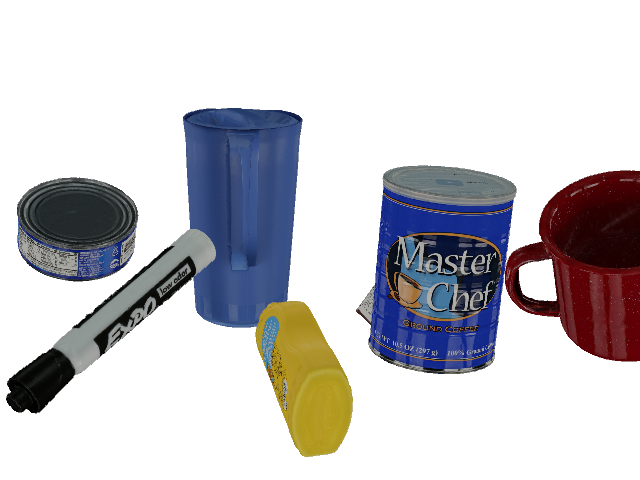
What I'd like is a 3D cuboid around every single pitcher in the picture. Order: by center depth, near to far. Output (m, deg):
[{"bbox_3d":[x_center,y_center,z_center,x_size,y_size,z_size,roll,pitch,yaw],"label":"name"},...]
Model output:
[{"bbox_3d":[-0.090,-0.025,1.214,0.145,0.243,0.148,16,22,39],"label":"pitcher"}]

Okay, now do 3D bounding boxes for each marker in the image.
[{"bbox_3d":[-0.091,0.034,0.473,0.020,0.020,0.121,0,33,43],"label":"marker"}]

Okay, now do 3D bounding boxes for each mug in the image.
[{"bbox_3d":[0.170,0.020,0.641,0.117,0.081,0.093,-10,39,8],"label":"mug"}]

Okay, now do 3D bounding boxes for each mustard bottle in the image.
[{"bbox_3d":[-0.023,0.113,1.018,0.058,0.096,0.192,-6,27,-15],"label":"mustard bottle"}]

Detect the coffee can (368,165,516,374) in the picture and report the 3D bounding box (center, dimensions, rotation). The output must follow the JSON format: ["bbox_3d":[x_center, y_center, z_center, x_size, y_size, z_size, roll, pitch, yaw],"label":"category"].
[{"bbox_3d":[0.094,0.020,0.839,0.103,0.140,0.103,4,16,-1],"label":"coffee can"}]

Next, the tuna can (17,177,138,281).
[{"bbox_3d":[-0.177,-0.008,0.779,0.086,0.034,0.086,8,36,-6],"label":"tuna can"}]

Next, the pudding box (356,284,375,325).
[{"bbox_3d":[0.102,0.044,1.175,0.039,0.090,0.113,44,39,16],"label":"pudding box"}]
